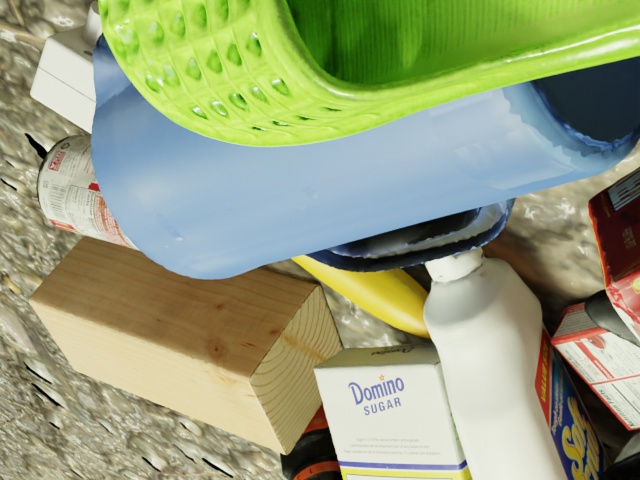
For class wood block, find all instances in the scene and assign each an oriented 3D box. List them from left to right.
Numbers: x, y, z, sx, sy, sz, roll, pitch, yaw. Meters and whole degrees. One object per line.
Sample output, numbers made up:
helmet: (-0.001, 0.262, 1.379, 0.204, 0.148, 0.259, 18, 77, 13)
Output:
wood block: (-0.097, 0.066, 0.777, 0.206, 0.090, 0.091, 15, 142, 31)

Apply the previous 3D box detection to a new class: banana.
banana: (-0.009, -0.005, 0.631, 0.197, 0.037, 0.069, 37, -177, -11)

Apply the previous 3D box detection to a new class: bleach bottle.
bleach bottle: (0.114, 0.112, 0.588, 0.068, 0.102, 0.251, -16, 107, 32)

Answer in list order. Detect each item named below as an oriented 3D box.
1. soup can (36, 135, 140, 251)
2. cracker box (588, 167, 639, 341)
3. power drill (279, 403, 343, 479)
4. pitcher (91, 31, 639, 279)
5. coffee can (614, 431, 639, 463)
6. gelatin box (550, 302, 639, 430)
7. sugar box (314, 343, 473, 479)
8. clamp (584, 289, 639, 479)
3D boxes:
soup can: (-0.129, -0.030, 0.704, 0.102, 0.068, 0.068, 13, 142, 34)
cracker box: (0.182, 0.070, 0.388, 0.072, 0.164, 0.213, -34, 92, 15)
power drill: (0.034, 0.210, 0.782, 0.057, 0.184, 0.187, -24, 127, 10)
pitcher: (0.022, -0.055, 0.475, 0.243, 0.148, 0.145, -11, 90, 47)
coffee can: (0.230, 0.171, 0.577, 0.103, 0.102, 0.140, -1, 133, 45)
gelatin box: (0.176, 0.060, 0.553, 0.073, 0.030, 0.089, 46, 145, -14)
sugar box: (0.062, 0.151, 0.647, 0.094, 0.048, 0.176, -7, 99, 39)
clamp: (0.207, 0.085, 0.499, 0.172, 0.039, 0.120, 8, 126, 17)
